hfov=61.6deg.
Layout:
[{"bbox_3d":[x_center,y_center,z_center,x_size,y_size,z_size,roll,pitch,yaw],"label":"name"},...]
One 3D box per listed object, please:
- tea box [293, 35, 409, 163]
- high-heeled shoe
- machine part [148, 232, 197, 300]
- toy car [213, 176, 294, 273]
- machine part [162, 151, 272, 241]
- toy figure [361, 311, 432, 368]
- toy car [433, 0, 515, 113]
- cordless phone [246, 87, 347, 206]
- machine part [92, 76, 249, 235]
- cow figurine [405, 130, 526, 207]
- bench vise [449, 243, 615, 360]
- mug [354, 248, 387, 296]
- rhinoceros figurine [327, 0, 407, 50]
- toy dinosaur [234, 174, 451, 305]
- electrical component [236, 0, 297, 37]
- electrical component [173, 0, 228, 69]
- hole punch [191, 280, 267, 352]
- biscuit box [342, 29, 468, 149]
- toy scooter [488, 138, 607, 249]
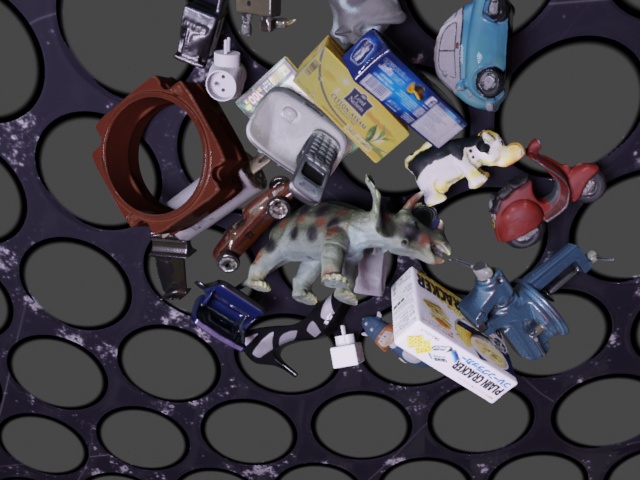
[{"bbox_3d":[0.047,-0.203,0.773,0.169,0.098,0.068,40,116,-19],"label":"tea box"},{"bbox_3d":[-0.047,0.144,1.014,0.145,0.086,0.248,38,100,18],"label":"high-heeled shoe"},{"bbox_3d":[-0.266,0.048,0.978,0.084,0.039,0.138,3,119,-3],"label":"machine part"},{"bbox_3d":[-0.111,-0.030,0.889,0.053,0.089,0.202,35,118,-19],"label":"toy car"},{"bbox_3d":[-0.174,-0.071,0.877,0.243,0.079,0.079,-32,113,19],"label":"machine part"},{"bbox_3d":[0.149,0.189,1.016,0.154,0.058,0.064,28,79,-9],"label":"toy figure"},{"bbox_3d":[0.207,-0.255,0.730,0.103,0.109,0.161,4,113,23],"label":"toy car"},{"bbox_3d":[-0.043,-0.123,0.759,0.146,0.184,0.088,34,124,-14],"label":"cordless phone"},{"bbox_3d":[-0.227,-0.124,0.803,0.201,0.087,0.201,-31,87,20],"label":"machine part"},{"bbox_3d":[0.219,-0.125,0.821,0.167,0.068,0.098,-27,92,17],"label":"cow figurine"},{"bbox_3d":[0.360,0.082,0.906,0.240,0.129,0.223,-39,101,1],"label":"bench vise"},{"bbox_3d":[0.059,0.043,0.924,0.107,0.081,0.109,2,127,13],"label":"mug"},{"bbox_3d":[0.050,-0.319,0.719,0.112,0.073,0.190,-37,111,21],"label":"rhinoceros figurine"},{"bbox_3d":[-0.003,0.000,0.866,0.405,0.192,0.131,-2,152,41],"label":"toy dinosaur"},{"bbox_3d":[-0.074,-0.334,0.740,0.078,0.045,0.102,15,122,29],"label":"electrical component"},{"bbox_3d":[-0.160,-0.305,0.744,0.048,0.075,0.119,19,124,-7],"label":"electrical component"},{"bbox_3d":[-0.172,0.137,0.969,0.142,0.092,0.116,33,160,-17],"label":"hole punch"},{"bbox_3d":[0.121,-0.203,0.740,0.059,0.063,0.202,-40,137,25],"label":"biscuit box"},{"bbox_3d":[0.333,-0.078,0.835,0.184,0.075,0.135,-39,107,21],"label":"toy scooter"}]
